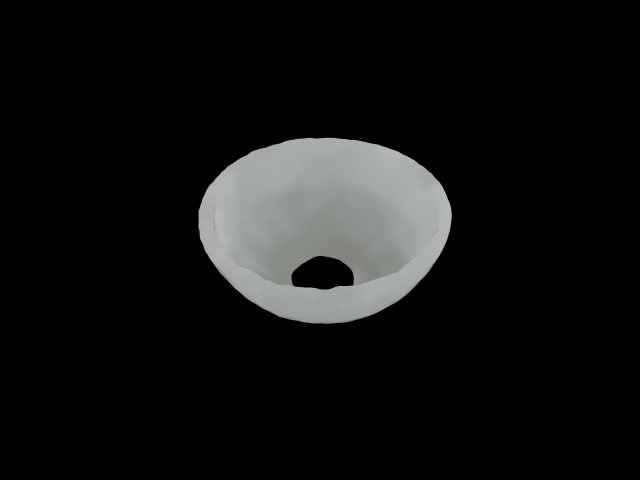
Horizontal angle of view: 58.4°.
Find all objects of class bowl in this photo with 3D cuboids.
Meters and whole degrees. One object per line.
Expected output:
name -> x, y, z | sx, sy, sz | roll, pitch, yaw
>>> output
bowl -> 0.004, 0.001, 0.400 | 0.167, 0.075, 0.167 | 0, 42, 0
